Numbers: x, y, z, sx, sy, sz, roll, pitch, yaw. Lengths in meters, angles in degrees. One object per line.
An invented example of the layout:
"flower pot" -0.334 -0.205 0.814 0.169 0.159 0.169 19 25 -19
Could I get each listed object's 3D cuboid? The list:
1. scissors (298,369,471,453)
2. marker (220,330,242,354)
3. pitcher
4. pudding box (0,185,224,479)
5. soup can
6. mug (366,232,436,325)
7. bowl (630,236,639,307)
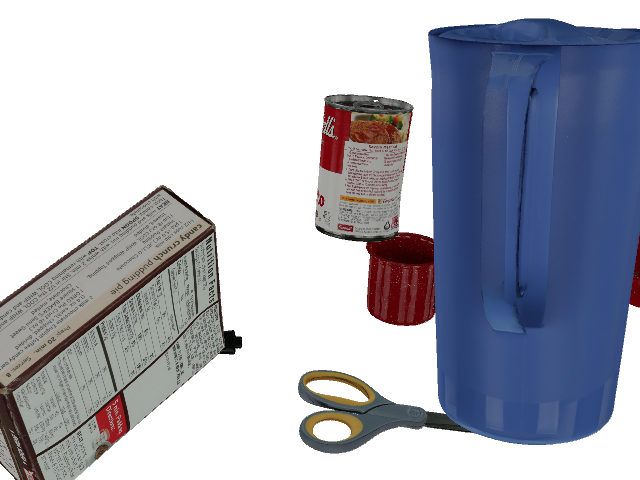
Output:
"scissors" 0.069 0.166 0.931 0.202 0.016 0.096 18 42 13
"marker" -0.121 0.080 0.825 0.121 0.020 0.020 -1 0 0
"pitcher" 0.123 -0.005 0.625 0.149 0.243 0.145 -7 17 -24
"pudding box" -0.092 0.043 0.448 0.039 0.090 0.113 33 56 24
"soup can" 0.033 -0.057 0.822 0.068 0.102 0.068 5 16 -2
"mug" 0.107 0.048 1.226 0.117 0.081 0.093 11 25 18
"bowl" 0.365 0.031 1.159 0.162 0.055 0.162 0 26 0
